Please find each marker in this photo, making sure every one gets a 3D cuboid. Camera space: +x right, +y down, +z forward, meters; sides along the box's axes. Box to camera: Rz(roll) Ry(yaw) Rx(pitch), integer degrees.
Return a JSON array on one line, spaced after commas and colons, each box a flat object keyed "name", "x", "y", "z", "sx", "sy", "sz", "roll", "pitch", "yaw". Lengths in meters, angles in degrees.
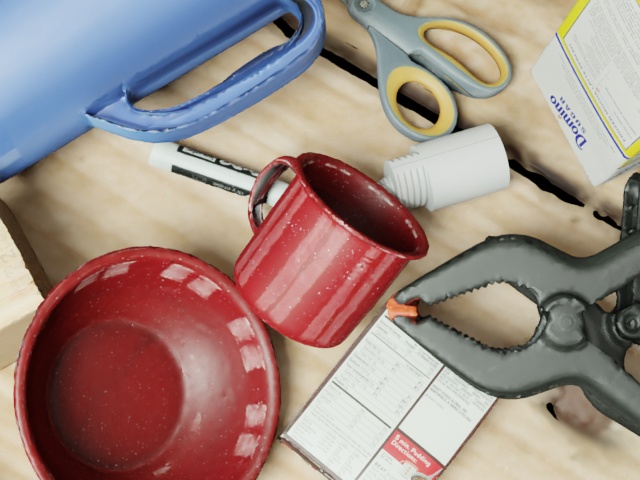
[{"name": "marker", "x": -0.049, "y": -0.037, "z": 0.676, "sx": 0.121, "sy": 0.020, "sz": 0.020, "roll": 19, "pitch": 77, "yaw": 1}]

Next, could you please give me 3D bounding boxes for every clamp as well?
[{"name": "clamp", "x": 0.174, "y": 0.051, "z": 0.657, "sx": 0.120, "sy": 0.039, "sz": 0.171, "roll": -15, "pitch": 79, "yaw": -4}, {"name": "clamp", "x": 0.146, "y": 0.037, "z": 0.613, "sx": 0.210, "sy": 0.036, "sz": 0.164, "roll": 11, "pitch": 89, "yaw": 5}]

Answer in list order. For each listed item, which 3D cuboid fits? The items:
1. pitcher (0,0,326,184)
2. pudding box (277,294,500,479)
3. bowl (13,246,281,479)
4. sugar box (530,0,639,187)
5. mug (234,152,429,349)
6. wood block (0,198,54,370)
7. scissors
[{"name": "pitcher", "x": -0.124, "y": -0.132, "z": 0.639, "sx": 0.242, "sy": 0.149, "sz": 0.145, "roll": -35, "pitch": 121, "yaw": -6}, {"name": "pudding box", "x": 0.043, "y": 0.103, "z": 0.641, "sx": 0.090, "sy": 0.039, "sz": 0.113, "roll": 39, "pitch": 76, "yaw": 7}, {"name": "bowl", "x": -0.104, "y": 0.087, "z": 0.609, "sx": 0.161, "sy": 0.055, "sz": 0.162, "roll": 8, "pitch": 76, "yaw": -34}, {"name": "sugar box", "x": 0.182, "y": -0.100, "z": 0.620, "sx": 0.048, "sy": 0.176, "sz": 0.093, "roll": -25, "pitch": 81, "yaw": -6}, {"name": "mug", "x": -0.004, "y": 0.001, "z": 0.629, "sx": 0.117, "sy": 0.093, "sz": 0.082, "roll": 49, "pitch": 115, "yaw": 27}, {"name": "wood block", "x": -0.259, "y": 0.057, "z": 0.609, "sx": 0.206, "sy": 0.091, "sz": 0.090, "roll": -29, "pitch": 80, "yaw": -8}, {"name": "scissors", "x": 0.027, "y": -0.134, "z": 0.702, "sx": 0.202, "sy": 0.016, "sz": 0.096, "roll": 26, "pitch": 78, "yaw": 3}]
